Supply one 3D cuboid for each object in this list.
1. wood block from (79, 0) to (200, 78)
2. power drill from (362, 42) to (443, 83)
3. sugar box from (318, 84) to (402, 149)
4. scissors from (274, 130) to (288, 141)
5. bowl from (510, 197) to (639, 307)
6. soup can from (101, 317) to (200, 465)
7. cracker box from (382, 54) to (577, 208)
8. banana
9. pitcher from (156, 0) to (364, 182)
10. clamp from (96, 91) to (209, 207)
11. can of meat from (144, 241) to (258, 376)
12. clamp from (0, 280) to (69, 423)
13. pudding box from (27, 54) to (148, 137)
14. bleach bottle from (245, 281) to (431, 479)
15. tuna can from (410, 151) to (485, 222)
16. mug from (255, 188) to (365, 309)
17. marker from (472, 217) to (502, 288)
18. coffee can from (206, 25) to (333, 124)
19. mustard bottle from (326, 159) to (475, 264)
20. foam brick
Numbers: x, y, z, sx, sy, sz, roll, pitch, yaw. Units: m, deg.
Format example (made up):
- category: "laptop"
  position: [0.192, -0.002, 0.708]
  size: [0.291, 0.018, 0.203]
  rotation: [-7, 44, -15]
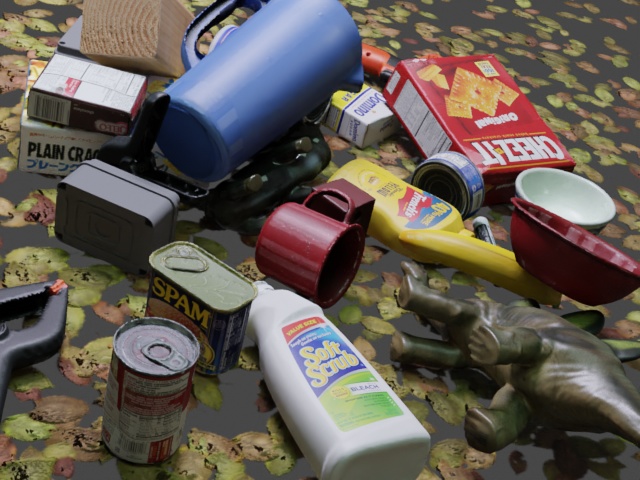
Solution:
- category: "wood block"
  position: [-0.211, -0.246, 1.288]
  size: [0.091, 0.090, 0.206]
  rotation: [4, -1, 6]
- category: "power drill"
  position: [0.079, -0.236, 1.519]
  size: [0.188, 0.057, 0.184]
  rotation: [22, 33, 8]
- category: "sugar box"
  position: [0.019, -0.191, 1.434]
  size: [0.176, 0.048, 0.093]
  rotation: [31, 36, 25]
- category: "scissors"
  position: [-0.078, -0.138, 1.292]
  size: [0.201, 0.016, 0.096]
  rotation: [28, 41, -14]
- category: "bowl"
  position: [0.249, 0.020, 1.065]
  size: [0.162, 0.055, 0.162]
  rotation: [27, 13, -7]
- category: "soup can"
  position: [-0.138, 0.122, 0.857]
  size: [0.068, 0.102, 0.068]
  rotation: [10, 33, -7]
- category: "cracker box"
  position: [0.204, -0.146, 1.375]
  size: [0.163, 0.072, 0.214]
  rotation: [-8, 53, -31]
- category: "banana"
  position: [0.180, 0.031, 1.129]
  size: [0.197, 0.070, 0.037]
  rotation: [24, 65, -8]
- category: "pitcher"
  position: [-0.079, -0.176, 1.171]
  size: [0.149, 0.145, 0.242]
  rotation: [9, 41, 40]
- category: "clamp"
  position: [-0.182, -0.069, 1.113]
  size: [0.039, 0.172, 0.120]
  rotation: [-19, 82, -41]
- category: "can of meat"
  position: [-0.112, 0.064, 0.971]
  size: [0.102, 0.084, 0.057]
  rotation: [31, 37, 24]
- category: "clamp"
  position: [-0.295, 0.086, 0.911]
  size: [0.165, 0.036, 0.209]
  rotation: [21, 31, 11]
- category: "pudding box"
  position: [-0.252, -0.158, 1.166]
  size: [0.113, 0.039, 0.090]
  rotation: [15, 34, -4]
- category: "bleach bottle"
  position: [-0.009, 0.120, 0.949]
  size: [0.102, 0.068, 0.251]
  rotation: [-8, 37, -30]
- category: "tuna can"
  position: [0.148, -0.059, 1.252]
  size: [0.086, 0.086, 0.033]
  rotation: [32, 39, 25]
- category: "mug"
  position: [-0.007, 0.001, 1.084]
  size: [0.082, 0.117, 0.093]
  rotation: [25, -1, 24]
- category: "marker"
  position: [0.195, 0.014, 1.221]
  size: [0.020, 0.020, 0.121]
  rotation: [7, 34, -11]
- category: "coffee can"
  position: [-0.062, -0.210, 1.360]
  size: [0.140, 0.103, 0.102]
  rotation: [16, 32, 22]
- category: "mustard bottle"
  position: [0.100, -0.023, 1.205]
  size: [0.192, 0.058, 0.096]
  rotation: [29, 38, 21]
- category: "foam brick"
  position: [0.018, -0.018, 1.149]
  size: [0.051, 0.078, 0.052]
  rotation: [34, 38, 30]
